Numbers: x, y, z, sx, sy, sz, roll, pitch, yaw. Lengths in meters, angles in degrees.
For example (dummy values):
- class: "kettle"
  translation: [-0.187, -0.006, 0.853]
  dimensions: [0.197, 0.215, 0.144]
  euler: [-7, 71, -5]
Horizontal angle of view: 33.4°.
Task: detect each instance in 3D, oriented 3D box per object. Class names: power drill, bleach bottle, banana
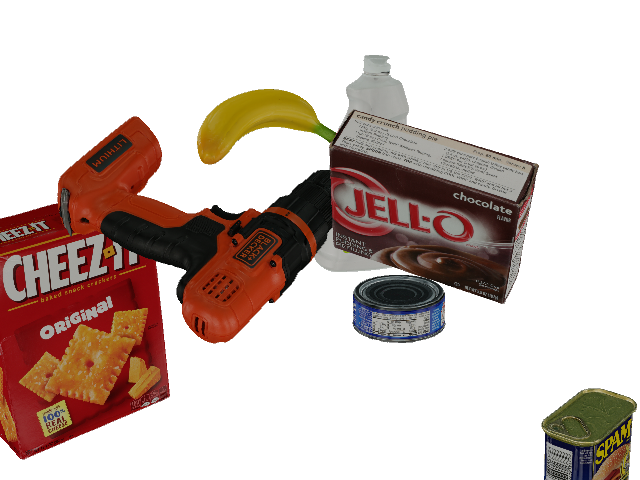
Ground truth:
- class: "power drill"
  translation: [-0.090, -0.025, 0.817]
  dimensions: [0.188, 0.057, 0.184]
  euler: [27, 50, 20]
- class: "bleach bottle"
  translation: [0.051, -0.091, 1.261]
  dimensions: [0.102, 0.251, 0.068]
  euler: [-4, 19, -20]
- class: "banana"
  translation: [-0.060, -0.114, 1.021]
  dimensions: [0.070, 0.037, 0.197]
  euler: [42, 34, 23]

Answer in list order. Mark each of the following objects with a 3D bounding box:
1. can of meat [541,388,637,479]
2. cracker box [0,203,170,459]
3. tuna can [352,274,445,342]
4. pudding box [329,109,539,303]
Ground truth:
- class: "can of meat"
  translation: [0.248, 0.198, 0.989]
  dimensions: [0.058, 0.084, 0.101]
  euler: [14, 26, 39]
- class: "cracker box"
  translation: [-0.233, 0.076, 1.002]
  dimensions: [0.163, 0.214, 0.072]
  euler: [-19, 29, -33]
- class: "tuna can"
  translation: [0.072, 0.061, 0.981]
  dimensions: [0.086, 0.034, 0.086]
  euler: [-1, 19, 0]
- class: "pudding box"
  translation: [0.062, -0.019, 0.610]
  dimensions: [0.113, 0.039, 0.090]
  euler: [17, -35, 16]
